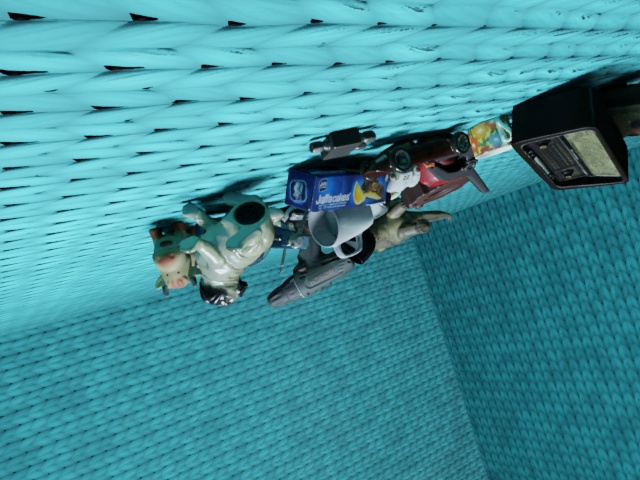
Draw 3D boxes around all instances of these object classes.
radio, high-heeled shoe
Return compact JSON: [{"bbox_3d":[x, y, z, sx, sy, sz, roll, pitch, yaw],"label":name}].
[{"bbox_3d":[0.414,-0.156,0.885,0.131,0.073,0.229,-6,159,40],"label":"radio"},{"bbox_3d":[-0.002,-0.003,1.146,0.249,0.145,0.086,-4,139,16],"label":"high-heeled shoe"}]

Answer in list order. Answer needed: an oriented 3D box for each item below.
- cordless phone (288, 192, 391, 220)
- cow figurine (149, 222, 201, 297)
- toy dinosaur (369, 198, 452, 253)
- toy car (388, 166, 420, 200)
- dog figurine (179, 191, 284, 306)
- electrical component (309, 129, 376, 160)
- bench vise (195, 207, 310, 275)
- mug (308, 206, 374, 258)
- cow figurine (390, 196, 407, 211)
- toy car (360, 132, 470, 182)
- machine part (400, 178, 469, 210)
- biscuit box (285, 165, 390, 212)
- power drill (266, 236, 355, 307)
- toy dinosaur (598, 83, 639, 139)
[{"bbox_3d":[0.033,-0.075,1.053,0.184,0.088,0.146,-11,175,-13],"label":"cordless phone"},{"bbox_3d":[-0.263,0.034,0.993,0.085,0.127,0.195,-20,177,-3],"label":"cow figurine"},{"bbox_3d":[0.194,-0.035,1.417,0.471,0.105,0.198,-10,166,-23],"label":"toy dinosaur"},{"bbox_3d":[0.145,-0.114,1.114,0.073,0.056,0.202,-15,176,-14],"label":"toy car"},{"bbox_3d":[-0.130,0.026,0.881,0.172,0.121,0.190,-3,140,9],"label":"dog figurine"},{"bbox_3d":[0.026,-0.127,0.723,0.094,0.021,0.063,-15,176,-18],"label":"electrical component"},{"bbox_3d":[-0.098,-0.007,0.990,0.223,0.128,0.241,16,174,-43],"label":"bench vise"},{"bbox_3d":[0.049,-0.027,0.960,0.107,0.109,0.081,-19,174,-38],"label":"mug"},{"bbox_3d":[0.202,-0.093,1.529,0.098,0.068,0.167,-21,180,-15],"label":"cow figurine"},{"bbox_3d":[0.150,-0.138,0.861,0.202,0.053,0.089,-18,-172,-32],"label":"toy car"},{"bbox_3d":[0.277,-0.132,1.272,0.179,0.056,0.179,-23,171,-4],"label":"machine part"},{"bbox_3d":[0.033,-0.087,0.882,0.063,0.059,0.202,22,-158,36],"label":"biscuit box"},{"bbox_3d":[-0.048,0.031,1.265,0.232,0.207,0.086,-20,169,9],"label":"power drill"},{"bbox_3d":[0.539,-0.224,0.914,0.405,0.131,0.192,-10,162,27],"label":"toy dinosaur"}]
